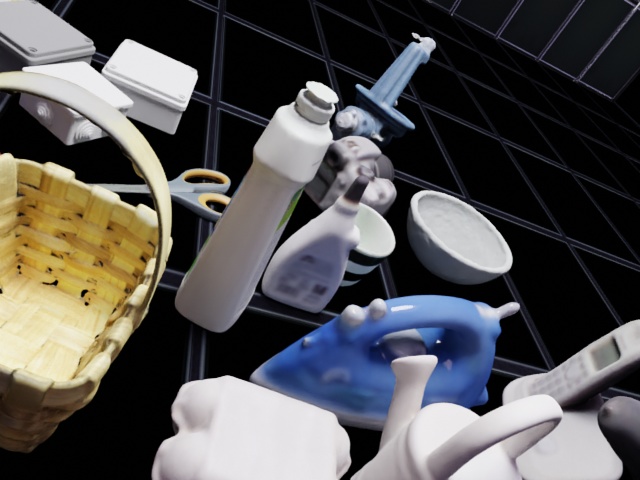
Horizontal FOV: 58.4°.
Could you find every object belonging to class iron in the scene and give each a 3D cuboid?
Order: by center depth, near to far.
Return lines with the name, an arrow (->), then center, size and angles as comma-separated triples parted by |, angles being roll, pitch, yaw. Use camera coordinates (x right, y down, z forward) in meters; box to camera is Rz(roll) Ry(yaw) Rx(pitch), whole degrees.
iron -> 0.074, 0.100, 0.553 | 0.259, 0.141, 0.118 | 8, 40, -33

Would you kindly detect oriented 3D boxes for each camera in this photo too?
camera -> 0.062, -0.090, 0.824 | 0.137, 0.100, 0.143 | -13, 54, -48

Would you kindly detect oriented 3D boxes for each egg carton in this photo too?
egg carton -> -0.047, 0.169, 0.430 | 0.150, 0.069, 0.107 | 23, 34, -14

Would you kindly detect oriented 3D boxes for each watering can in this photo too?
watering can -> 0.098, 0.170, 0.436 | 0.172, 0.194, 0.101 | 47, 36, 21

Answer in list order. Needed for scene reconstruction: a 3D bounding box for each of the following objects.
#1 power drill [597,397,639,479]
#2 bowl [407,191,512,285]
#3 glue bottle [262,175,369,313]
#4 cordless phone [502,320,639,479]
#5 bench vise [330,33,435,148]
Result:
power drill -> 0.265, 0.243, 0.468 | 0.230, 0.208, 0.075 | 30, 33, -5
bowl -> 0.187, 0.009, 0.826 | 0.168, 0.074, 0.167 | 22, 35, -16
glue bottle -> 0.005, 0.002, 0.593 | 0.078, 0.173, 0.037 | 22, 34, -16
cordless phone -> 0.279, 0.173, 0.591 | 0.094, 0.185, 0.147 | 26, 34, -10
bench vise -> 0.107, -0.215, 0.914 | 0.121, 0.219, 0.207 | 31, 33, -2
